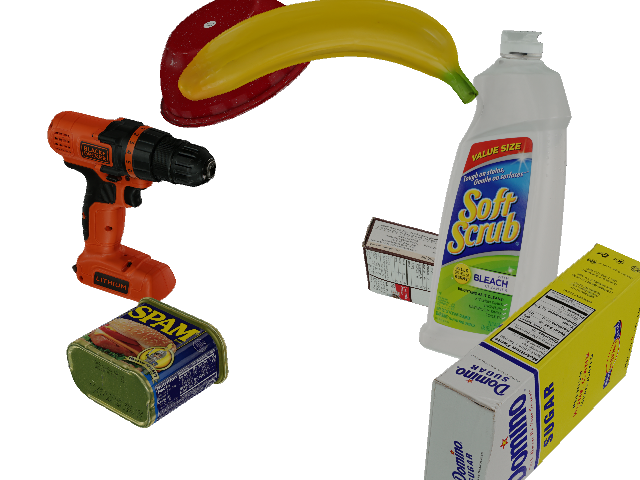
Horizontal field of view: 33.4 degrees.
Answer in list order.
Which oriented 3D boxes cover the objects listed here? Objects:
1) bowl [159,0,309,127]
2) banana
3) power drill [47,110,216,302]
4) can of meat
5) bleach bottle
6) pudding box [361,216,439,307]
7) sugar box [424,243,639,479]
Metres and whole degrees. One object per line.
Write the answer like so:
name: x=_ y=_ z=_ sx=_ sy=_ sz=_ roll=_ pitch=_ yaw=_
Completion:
bowl: x=-0.084 y=-0.171 z=0.947 sx=0.162 sy=0.055 sz=0.162 roll=-20 pitch=35 yaw=15
banana: x=0.006 y=-0.124 z=0.685 sx=0.197 sy=0.069 sz=0.037 roll=-2 pitch=-27 yaw=-12
power drill: x=-0.187 y=-0.031 z=1.078 sx=0.185 sy=0.188 sz=0.057 roll=17 pitch=31 yaw=23
can of meat: x=-0.140 y=0.097 z=0.856 sx=0.102 sy=0.057 sz=0.083 roll=20 pitch=35 yaw=34
bleach bottle: x=0.136 y=-0.033 z=0.817 sx=0.103 sy=0.251 sz=0.067 roll=13 pitch=16 yaw=37
pudding box: x=0.099 y=0.027 z=1.028 sx=0.113 sy=0.039 sz=0.090 roll=13 pitch=-29 yaw=14
sugar box: x=0.131 y=0.082 z=0.632 sx=0.048 sy=0.093 sz=0.175 roll=25 pitch=42 yaw=31
